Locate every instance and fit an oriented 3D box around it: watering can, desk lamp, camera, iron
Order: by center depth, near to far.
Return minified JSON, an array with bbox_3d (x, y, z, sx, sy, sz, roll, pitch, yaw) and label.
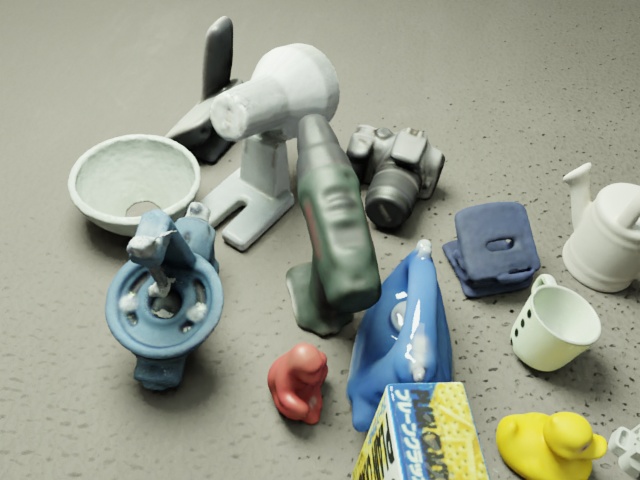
[{"bbox_3d":[0.104,0.084,0.642,0.118,0.141,0.258,10,50,2],"label":"iron"},{"bbox_3d":[0.392,-0.030,0.738,0.172,0.194,0.101,24,52,13],"label":"watering can"},{"bbox_3d":[-0.073,-0.129,0.753,0.117,0.213,0.203,29,53,17],"label":"desk lamp"},{"bbox_3d":[0.097,-0.094,0.818,0.143,0.101,0.137,18,51,9],"label":"camera"}]

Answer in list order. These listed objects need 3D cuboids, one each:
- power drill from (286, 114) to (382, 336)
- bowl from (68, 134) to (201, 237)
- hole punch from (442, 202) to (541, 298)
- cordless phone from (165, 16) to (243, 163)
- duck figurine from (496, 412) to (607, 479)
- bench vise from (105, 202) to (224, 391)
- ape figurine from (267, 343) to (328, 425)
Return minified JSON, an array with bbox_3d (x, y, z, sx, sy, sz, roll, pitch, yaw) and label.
[{"bbox_3d":[0.006,0.002,0.655,0.076,0.208,0.229,-8,52,-13],"label":"power drill"},{"bbox_3d":[-0.242,-0.061,0.767,0.167,0.075,0.167,3,50,-4],"label":"bowl"},{"bbox_3d":[0.230,0.012,0.751,0.109,0.091,0.101,-9,52,-14],"label":"hole punch"},{"bbox_3d":[-0.169,-0.222,0.837,0.094,0.185,0.148,19,51,10],"label":"cordless phone"},{"bbox_3d":[0.242,0.207,0.593,0.104,0.086,0.077,18,50,8],"label":"duck figurine"},{"bbox_3d":[-0.167,0.025,0.608,0.121,0.220,0.207,-5,51,-11],"label":"bench vise"},{"bbox_3d":[-0.019,0.144,0.611,0.076,0.092,0.078,36,55,22],"label":"ape figurine"}]
